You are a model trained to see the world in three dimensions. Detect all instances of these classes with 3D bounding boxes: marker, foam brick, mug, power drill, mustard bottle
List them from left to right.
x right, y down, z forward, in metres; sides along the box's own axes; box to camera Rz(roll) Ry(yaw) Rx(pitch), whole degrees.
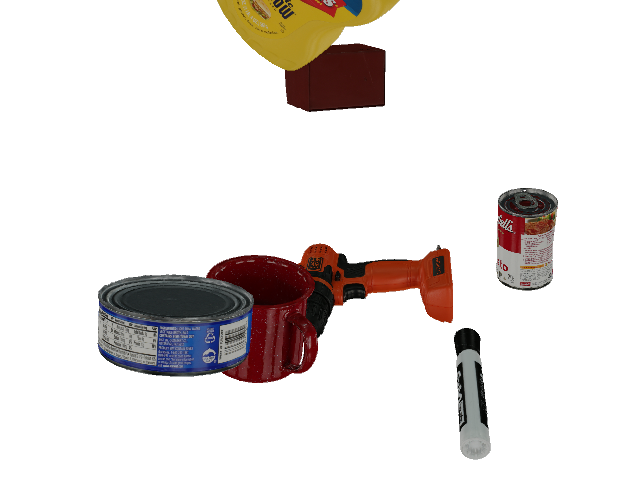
[{"bbox_3d":[-0.045,0.074,0.921,0.117,0.081,0.093,27,34,36],"label":"mug"},{"bbox_3d":[0.004,-0.171,0.640,0.058,0.096,0.192,-41,12,-27],"label":"mustard bottle"},{"bbox_3d":[0.013,-0.146,0.953,0.078,0.051,0.053,-7,19,-23],"label":"foam brick"},{"bbox_3d":[0.059,0.058,1.234,0.187,0.057,0.184,1,28,6],"label":"power drill"},{"bbox_3d":[0.101,0.098,0.715,0.020,0.020,0.121,0,32,5],"label":"marker"}]

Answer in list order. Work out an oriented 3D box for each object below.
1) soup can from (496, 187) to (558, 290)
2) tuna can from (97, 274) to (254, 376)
[{"bbox_3d":[0.241,-0.002,1.247,0.068,0.102,0.068,-3,30,2],"label":"soup can"},{"bbox_3d":[-0.080,0.046,0.593,0.086,0.034,0.086,4,13,-1],"label":"tuna can"}]
